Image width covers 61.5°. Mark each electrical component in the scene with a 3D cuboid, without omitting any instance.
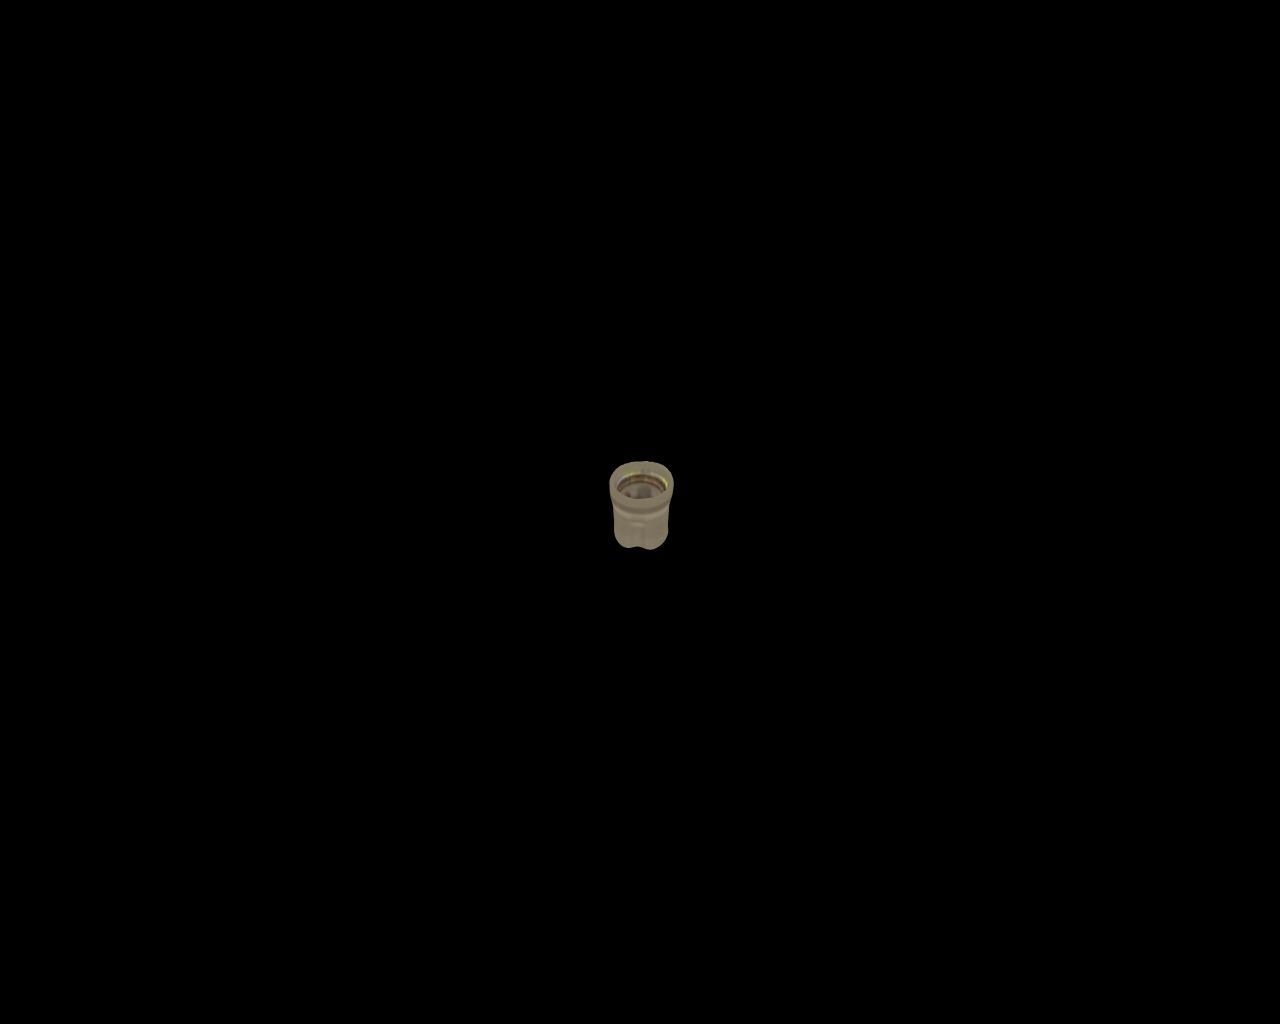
[{"bbox_3d":[0.001,-0.003,0.650,0.040,0.046,0.040,0,39,0],"label":"electrical component"}]
